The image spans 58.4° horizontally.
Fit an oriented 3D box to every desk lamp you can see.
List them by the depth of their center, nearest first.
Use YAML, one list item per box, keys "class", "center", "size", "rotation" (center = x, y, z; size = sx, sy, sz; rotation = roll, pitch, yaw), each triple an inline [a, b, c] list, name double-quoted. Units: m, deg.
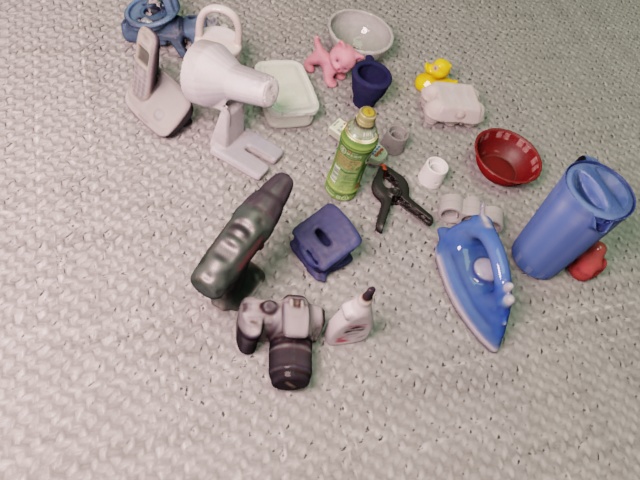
- class: "desk lamp"
  center: [-0.162, -0.257, 1.104]
  size: [0.203, 0.213, 0.118]
  rotation: [30, 55, 7]

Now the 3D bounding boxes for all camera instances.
- class: "camera"
  center: [-0.062, 0.163, 0.919]
  size: [0.143, 0.101, 0.137]
  rotation: [5, 56, -11]

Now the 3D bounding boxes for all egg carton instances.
- class: "egg carton"
  center: [0.312, -0.318, 1.352]
  size: [0.150, 0.069, 0.107]
  rotation: [1, 57, -14]

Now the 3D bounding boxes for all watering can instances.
- class: "watering can"
  center: [-0.211, -0.397, 1.196]
  size: [0.101, 0.194, 0.172]
  rotation: [-8, 59, -19]

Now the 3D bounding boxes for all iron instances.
- class: "iron"
  center: [0.308, 0.062, 1.054]
  size: [0.119, 0.141, 0.258]
  rotation: [-4, 58, -16]

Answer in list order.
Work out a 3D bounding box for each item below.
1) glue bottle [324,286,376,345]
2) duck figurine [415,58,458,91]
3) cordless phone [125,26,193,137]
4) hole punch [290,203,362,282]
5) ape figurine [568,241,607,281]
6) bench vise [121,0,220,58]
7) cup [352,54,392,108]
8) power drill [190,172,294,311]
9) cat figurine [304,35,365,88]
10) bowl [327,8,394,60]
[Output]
- class: "glue bottle"
  center: [0.060, 0.121, 0.933]
  size: [0.078, 0.173, 0.037]
  rotation: [-9, 60, -19]
- class: "duck figurine"
  center: [0.291, -0.399, 1.391]
  size: [0.104, 0.086, 0.077]
  rotation: [16, 55, -3]
- class: "cordless phone"
  center: [-0.313, -0.307, 1.116]
  size: [0.147, 0.185, 0.094]
  rotation: [41, 57, 14]
- class: "hole punch"
  center: [0.010, 0.004, 1.049]
  size: [0.101, 0.091, 0.108]
  rotation: [-28, 67, -28]
- class: "ape figurine"
  center: [0.549, 0.036, 1.163]
  size: [0.077, 0.092, 0.076]
  rotation: [38, 56, 12]
- class: "bench vise"
  center: [-0.321, -0.507, 1.226]
  size: [0.208, 0.219, 0.121]
  rotation: [-5, 58, -17]
- class: "cup"
  center: [0.107, -0.357, 1.311]
  size: [0.092, 0.095, 0.117]
  rotation: [3, 56, -12]
- class: "power drill"
  center: [-0.125, 0.019, 0.932]
  size: [0.075, 0.208, 0.230]
  rotation: [30, 55, 7]
- class: "cat figurine"
  center: [0.033, -0.424, 1.323]
  size: [0.127, 0.117, 0.067]
  rotation: [35, 56, 10]
- class: "bowl"
  center: [0.093, -0.487, 1.407]
  size: [0.167, 0.074, 0.167]
  rotation: [7, 56, -10]
